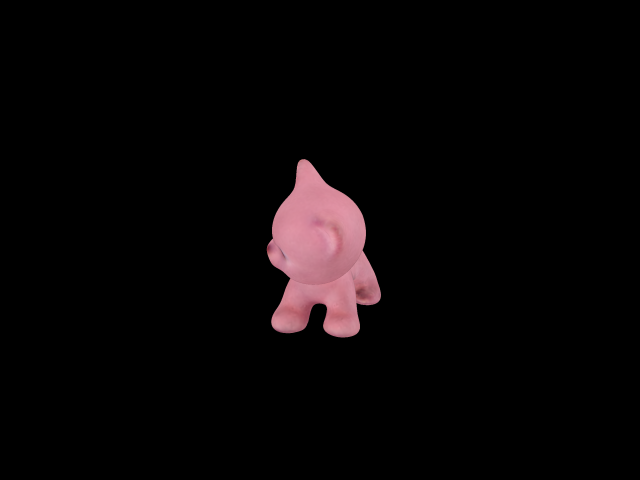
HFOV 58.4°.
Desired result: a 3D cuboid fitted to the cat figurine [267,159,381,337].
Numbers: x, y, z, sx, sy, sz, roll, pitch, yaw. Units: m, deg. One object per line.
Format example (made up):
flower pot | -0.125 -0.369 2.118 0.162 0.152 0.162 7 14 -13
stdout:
cat figurine | 0.004 0.001 0.400 0.067 0.118 0.128 4 15 14
